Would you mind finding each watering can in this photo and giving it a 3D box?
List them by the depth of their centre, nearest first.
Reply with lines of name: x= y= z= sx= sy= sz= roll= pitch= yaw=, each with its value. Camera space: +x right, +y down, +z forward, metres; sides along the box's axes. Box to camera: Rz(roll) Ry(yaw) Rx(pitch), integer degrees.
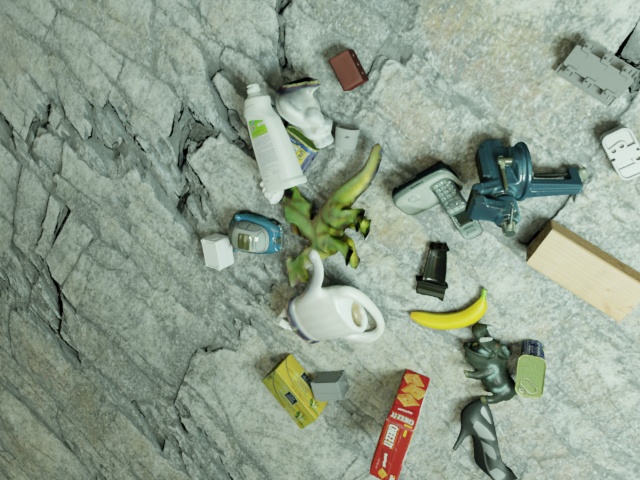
watering can: x=0.010 y=0.151 z=1.240 sx=0.222 sy=0.106 sz=0.342 roll=-20 pitch=128 yaw=31

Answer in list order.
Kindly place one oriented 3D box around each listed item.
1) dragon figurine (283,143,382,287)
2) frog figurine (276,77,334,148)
dragon figurine: x=0.004 y=-0.062 z=1.240 sx=0.244 sy=0.123 sz=0.405 roll=22 pitch=109 yaw=25
frog figurine: x=-0.035 y=-0.286 z=1.186 sx=0.138 sy=0.124 sz=0.157 roll=21 pitch=127 yaw=52
